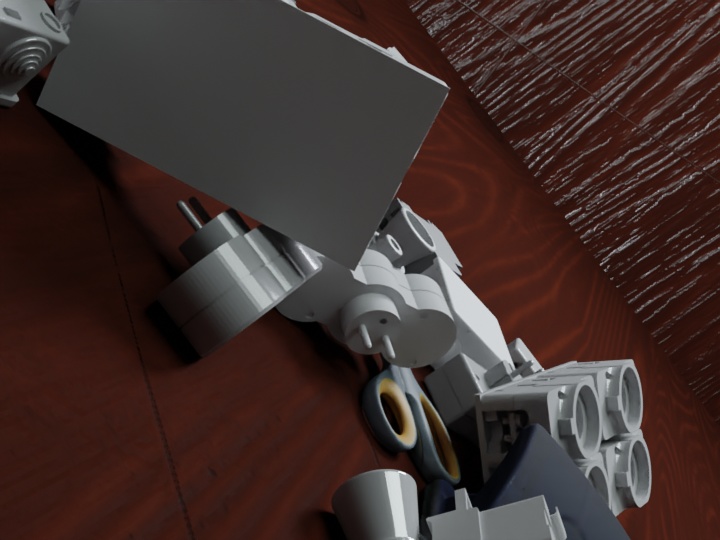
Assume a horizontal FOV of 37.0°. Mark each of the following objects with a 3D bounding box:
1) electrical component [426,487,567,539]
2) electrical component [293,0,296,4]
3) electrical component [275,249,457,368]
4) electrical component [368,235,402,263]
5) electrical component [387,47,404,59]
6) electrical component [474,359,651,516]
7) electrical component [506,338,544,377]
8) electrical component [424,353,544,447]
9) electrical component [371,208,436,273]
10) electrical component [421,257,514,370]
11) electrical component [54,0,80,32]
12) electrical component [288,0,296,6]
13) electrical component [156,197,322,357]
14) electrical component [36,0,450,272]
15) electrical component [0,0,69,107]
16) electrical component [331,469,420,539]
[{"bbox_3d":[0.081,0.174,0.524,0.078,0.063,0.121,-83,154,-69],"label":"electrical component"},{"bbox_3d":[-0.074,-0.224,1.045,0.061,0.061,0.096,50,7,-11],"label":"electrical component"},{"bbox_3d":[0.004,0.028,0.679,0.138,0.052,0.073,26,27,-31],"label":"electrical component"},{"bbox_3d":[0.000,0.000,0.746,0.048,0.062,0.048,48,16,-19],"label":"electrical component"},{"bbox_3d":[0.001,-0.132,0.931,0.063,0.121,0.078,49,15,-4],"label":"electrical component"},{"bbox_3d":[0.154,0.127,0.772,0.186,0.060,0.105,-5,89,-59],"label":"electrical component"},{"bbox_3d":[0.147,0.100,0.989,0.065,0.047,0.076,53,15,-2],"label":"electrical component"},{"bbox_3d":[0.106,0.094,0.826,0.083,0.076,0.047,37,22,-46],"label":"electrical component"},{"bbox_3d":[0.027,-0.018,0.880,0.045,0.055,0.045,48,16,-18],"label":"electrical component"},{"bbox_3d":[0.078,0.051,0.890,0.099,0.048,0.099,46,17,-26],"label":"electrical component"},{"bbox_3d":[-0.142,-0.139,0.661,0.077,0.047,0.065,39,21,-40],"label":"electrical component"},{"bbox_3d":[-0.119,-0.197,0.781,0.150,0.089,0.061,39,20,-42],"label":"electrical component"},{"bbox_3d":[-0.071,-0.008,0.570,0.073,0.052,0.138,53,14,-2],"label":"electrical component"},{"bbox_3d":[-0.058,-0.094,0.573,0.186,0.105,0.060,28,13,0],"label":"electrical component"},{"bbox_3d":[-0.192,-0.129,0.494,0.099,0.048,0.100,56,16,12],"label":"electrical component"},{"bbox_3d":[0.013,0.136,0.525,0.044,0.044,0.065,39,25,-42],"label":"electrical component"}]
